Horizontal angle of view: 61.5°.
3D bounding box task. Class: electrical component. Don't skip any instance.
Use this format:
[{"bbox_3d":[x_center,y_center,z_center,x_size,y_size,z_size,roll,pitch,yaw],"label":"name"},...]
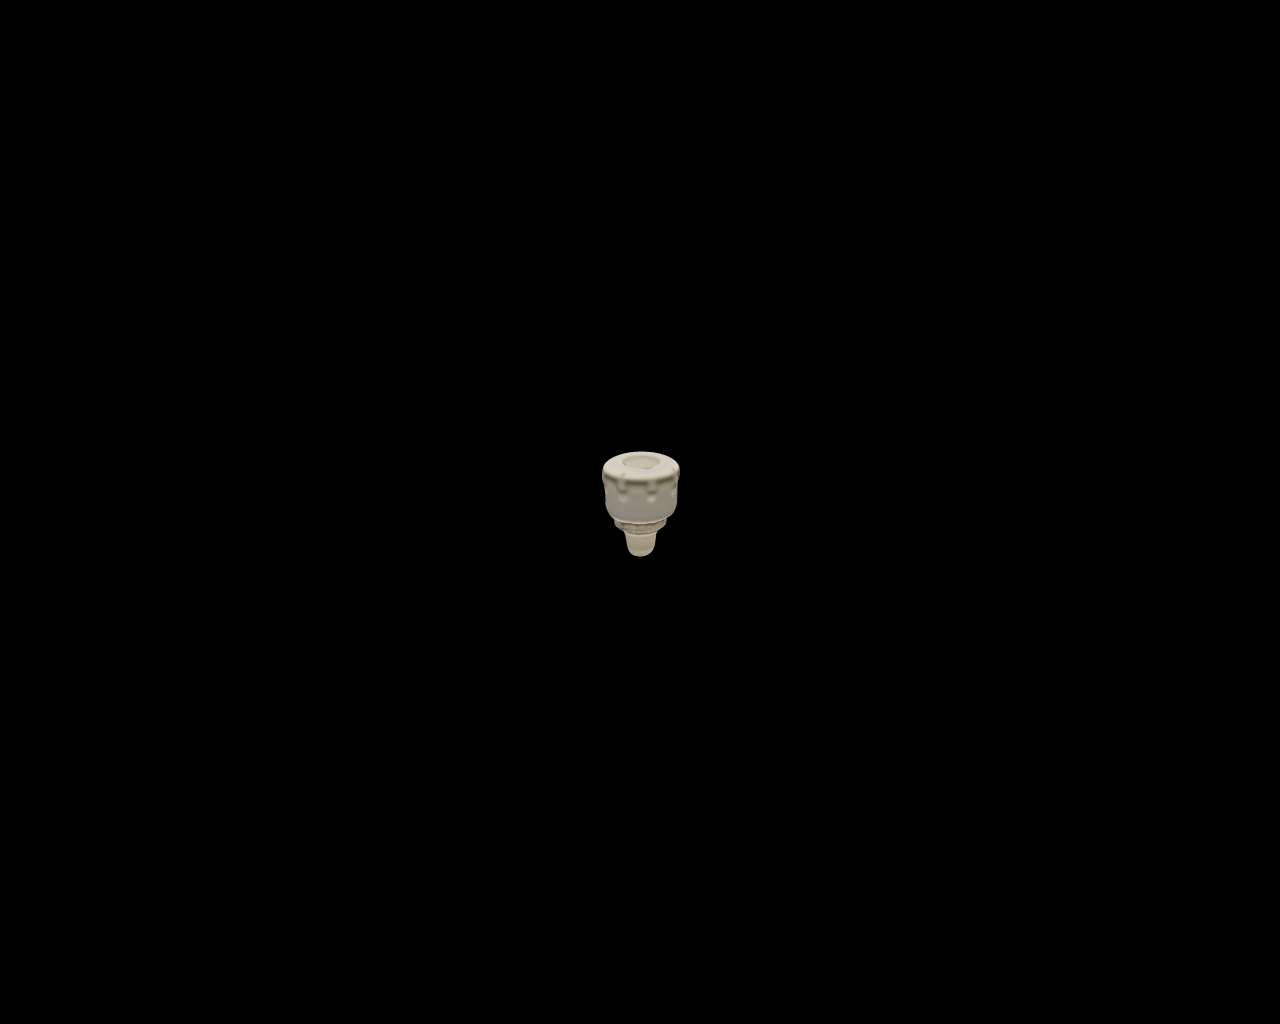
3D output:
[{"bbox_3d":[0.001,-0.003,0.650,0.048,0.062,0.048,0,21,0],"label":"electrical component"}]
